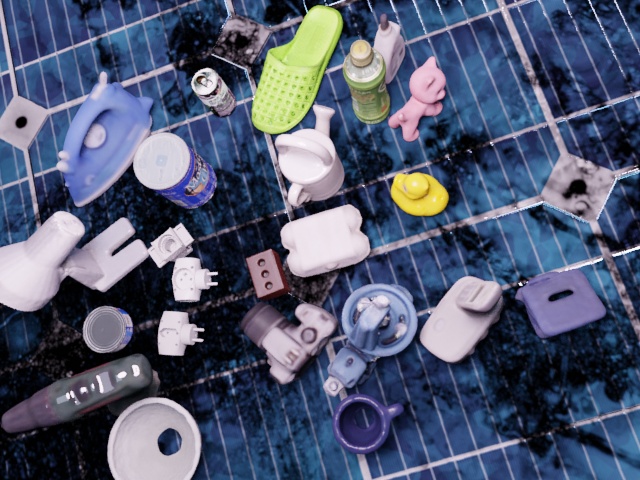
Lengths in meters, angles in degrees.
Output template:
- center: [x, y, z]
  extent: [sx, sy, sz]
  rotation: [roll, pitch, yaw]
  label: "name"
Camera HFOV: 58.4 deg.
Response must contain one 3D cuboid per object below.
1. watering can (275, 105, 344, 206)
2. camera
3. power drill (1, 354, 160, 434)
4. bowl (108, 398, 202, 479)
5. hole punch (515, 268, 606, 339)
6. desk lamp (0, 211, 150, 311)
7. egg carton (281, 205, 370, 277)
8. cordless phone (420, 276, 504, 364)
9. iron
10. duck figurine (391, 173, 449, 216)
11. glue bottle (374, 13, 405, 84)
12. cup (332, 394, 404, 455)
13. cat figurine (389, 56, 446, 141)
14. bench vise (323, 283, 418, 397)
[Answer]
- center: [-0.020, -0.148, 0.989]
  extent: [0.100, 0.194, 0.173]
  rotation: [-3, 78, 9]
  label: "watering can"
- center: [-0.061, 0.157, 0.984]
  extent: [0.136, 0.101, 0.143]
  rotation: [38, 87, 14]
  label: "camera"
- center: [-0.371, 0.259, 0.961]
  extent: [0.229, 0.208, 0.075]
  rotation: [-25, 76, 4]
  label: "power drill"
- center: [-0.275, 0.357, 0.994]
  extent: [0.167, 0.075, 0.167]
  rotation: [-2, 79, 9]
  label: "bowl"
- center: [0.385, 0.100, 0.925]
  extent: [0.108, 0.091, 0.101]
  rotation: [-21, 76, 5]
  label: "hole punch"
- center: [-0.450, 0.031, 1.017]
  extent: [0.203, 0.214, 0.118]
  rotation: [-39, 75, 1]
  label: "desk lamp"
- center: [0.009, 0.004, 1.019]
  extent: [0.150, 0.069, 0.107]
  rotation: [-18, 76, 6]
  label: "egg carton"
- center: [0.227, 0.123, 0.899]
  extent: [0.094, 0.185, 0.148]
  rotation: [34, 86, 14]
  label: "cordless phone"
- center: [-0.434, -0.192, 1.095]
  extent: [0.118, 0.141, 0.258]
  rotation: [26, 84, 14]
  label: "iron"
- center: [0.174, -0.087, 1.001]
  extent: [0.104, 0.086, 0.077]
  rotation: [22, 83, 13]
  label: "duck figurine"
- center: [0.119, -0.349, 1.016]
  extent: [0.037, 0.173, 0.078]
  rotation: [28, 85, 14]
  label: "glue bottle"
- center: [0.083, 0.291, 0.937]
  extent: [0.117, 0.095, 0.091]
  rotation: [-24, 76, 4]
  label: "cup"
- center: [0.177, -0.254, 1.016]
  extent: [0.067, 0.118, 0.128]
  rotation: [39, 88, 15]
  label: "cat figurine"
- center: [0.082, 0.159, 0.898]
  extent: [0.121, 0.220, 0.207]
  rotation: [16, 82, 13]
  label: "bench vise"
